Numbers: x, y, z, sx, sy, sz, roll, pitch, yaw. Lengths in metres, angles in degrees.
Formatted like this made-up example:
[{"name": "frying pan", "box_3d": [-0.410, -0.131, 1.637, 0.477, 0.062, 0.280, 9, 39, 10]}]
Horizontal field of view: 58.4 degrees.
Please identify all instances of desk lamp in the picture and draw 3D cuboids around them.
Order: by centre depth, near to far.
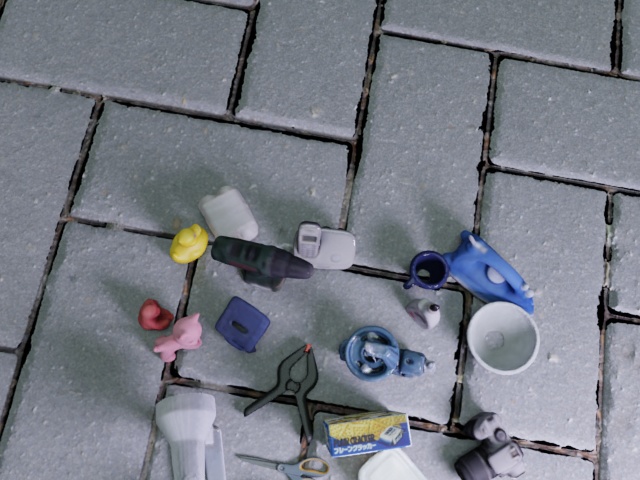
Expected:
[{"name": "desk lamp", "box_3d": [-0.259, 0.420, 1.176, 0.118, 0.213, 0.203, -9, 76, -5]}]

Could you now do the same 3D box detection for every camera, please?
[{"name": "camera", "box_3d": [0.359, 0.468, 1.249, 0.137, 0.101, 0.143, -27, 78, -9]}]

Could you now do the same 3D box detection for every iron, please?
[{"name": "iron", "box_3d": [0.417, 0.081, 1.331, 0.258, 0.141, 0.119, 40, 77, 8]}]

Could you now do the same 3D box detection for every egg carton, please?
[{"name": "egg carton", "box_3d": [-0.218, -0.055, 1.376, 0.107, 0.069, 0.150, -30, 78, -9]}]

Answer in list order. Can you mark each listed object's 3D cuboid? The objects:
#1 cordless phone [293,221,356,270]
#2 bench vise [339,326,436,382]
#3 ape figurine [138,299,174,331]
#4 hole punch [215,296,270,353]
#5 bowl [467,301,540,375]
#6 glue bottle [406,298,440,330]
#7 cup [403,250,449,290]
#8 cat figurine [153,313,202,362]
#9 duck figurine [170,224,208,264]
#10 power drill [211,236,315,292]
[{"name": "cordless phone", "box_3d": [0.012, 0.005, 1.311, 0.147, 0.185, 0.094, 2, 75, -2]}, {"name": "bench vise", "box_3d": [0.150, 0.240, 1.237, 0.207, 0.220, 0.121, -5, 75, -4]}, {"name": "ape figurine", "box_3d": [-0.380, 0.168, 1.299, 0.076, 0.092, 0.078, -18, 77, -7]}, {"name": "hole punch", "box_3d": [-0.175, 0.195, 1.302, 0.108, 0.091, 0.101, 33, 76, 6]}, {"name": "bowl", "box_3d": [0.414, 0.229, 1.327, 0.167, 0.075, 0.167, 1, 75, -2]}, {"name": "glue bottle", "box_3d": [0.241, 0.160, 1.287, 0.078, 0.173, 0.037, 43, 78, 9]}, {"name": "cup", "box_3d": [0.239, 0.086, 1.346, 0.118, 0.095, 0.091, -35, 79, -10]}, {"name": "cat figurine", "box_3d": [-0.313, 0.217, 1.276, 0.128, 0.118, 0.067, -29, 78, -9]}, {"name": "duck figurine", "box_3d": [-0.313, 0.004, 1.348, 0.077, 0.086, 0.105, 41, 77, 8]}, {"name": "power drill", "box_3d": [-0.123, 0.056, 1.280, 0.229, 0.208, 0.076, 16, 75, 2]}]
